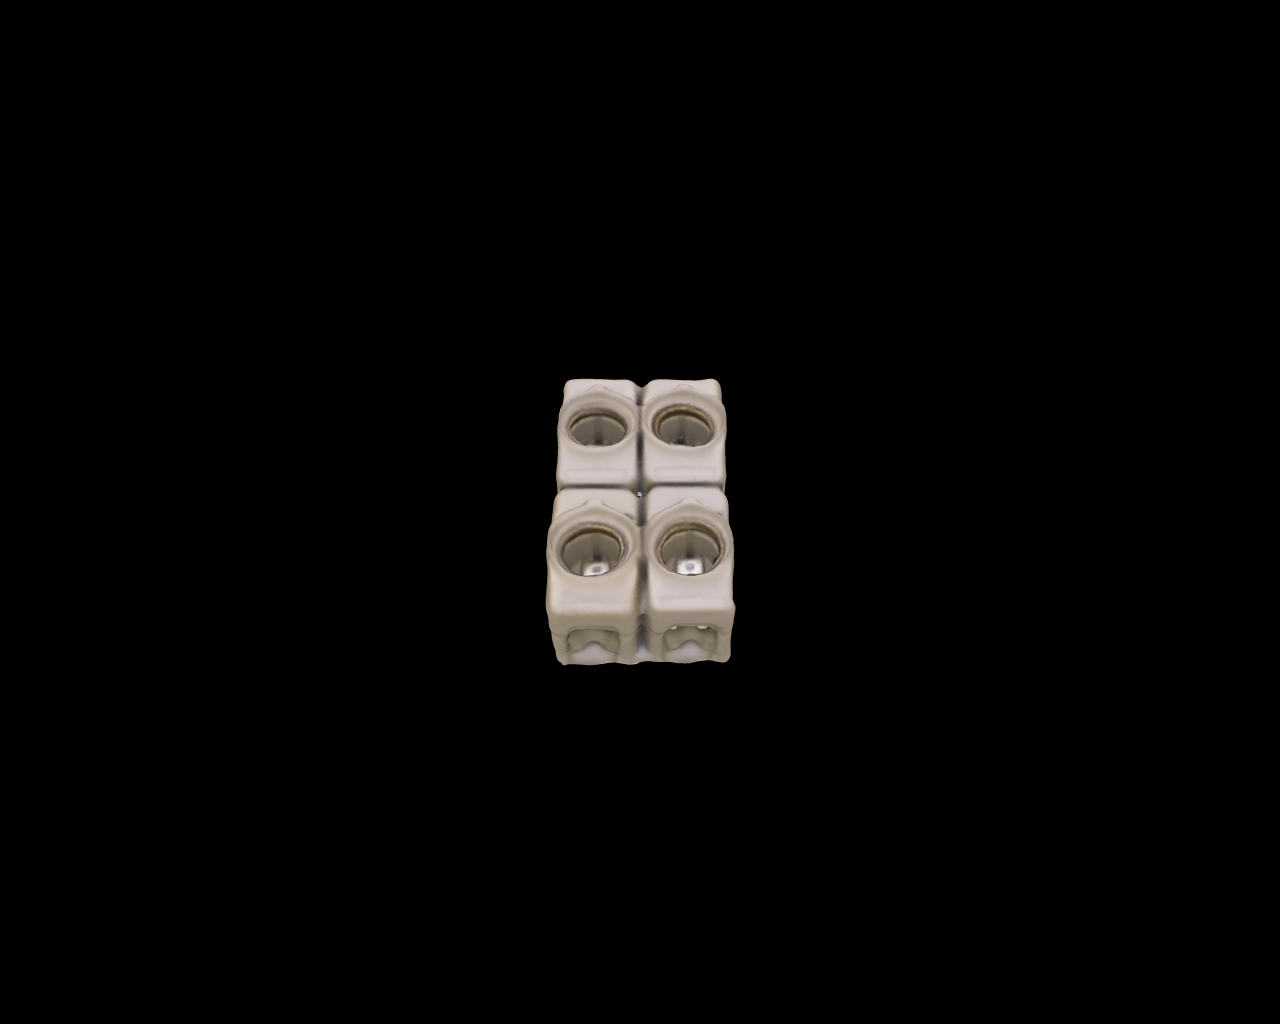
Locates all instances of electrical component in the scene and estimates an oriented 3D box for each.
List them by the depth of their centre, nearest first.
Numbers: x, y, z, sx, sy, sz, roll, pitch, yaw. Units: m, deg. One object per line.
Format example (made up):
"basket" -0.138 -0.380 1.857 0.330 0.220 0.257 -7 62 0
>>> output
"electrical component" 0.001 -0.003 0.650 0.105 0.186 0.060 0 -39 0
